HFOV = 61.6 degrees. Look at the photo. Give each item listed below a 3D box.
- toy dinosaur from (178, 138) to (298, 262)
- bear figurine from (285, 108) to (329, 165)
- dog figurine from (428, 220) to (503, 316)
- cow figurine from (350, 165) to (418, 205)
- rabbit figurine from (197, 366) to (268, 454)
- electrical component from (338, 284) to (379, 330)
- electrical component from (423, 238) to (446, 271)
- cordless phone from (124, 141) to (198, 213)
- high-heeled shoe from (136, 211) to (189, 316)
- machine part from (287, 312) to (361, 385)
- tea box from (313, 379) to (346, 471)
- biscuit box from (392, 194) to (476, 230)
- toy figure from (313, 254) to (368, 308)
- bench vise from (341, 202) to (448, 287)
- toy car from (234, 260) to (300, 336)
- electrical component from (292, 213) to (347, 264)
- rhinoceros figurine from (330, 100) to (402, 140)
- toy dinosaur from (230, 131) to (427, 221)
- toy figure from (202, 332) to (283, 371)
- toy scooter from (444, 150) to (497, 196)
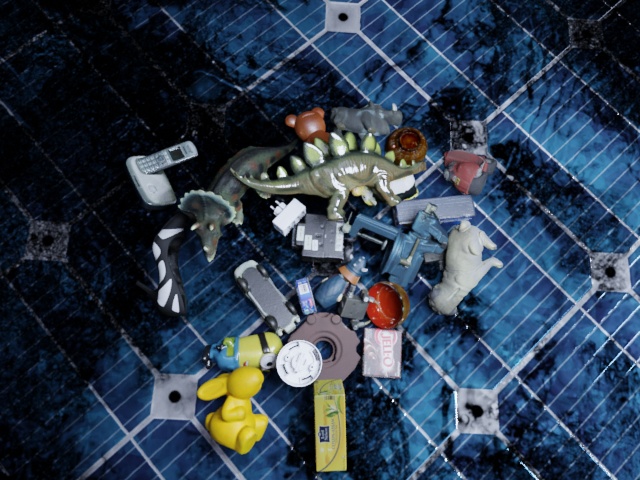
[{"bbox_3d":[-0.192,-0.144,1.292,0.131,0.192,0.405,35,77,5],"label":"toy dinosaur"},{"bbox_3d":[-0.008,-0.237,1.379,0.120,0.131,0.196,-22,56,-19],"label":"bear figurine"},{"bbox_3d":[0.317,0.068,1.269,0.190,0.121,0.172,-43,110,-14],"label":"dog figurine"},{"bbox_3d":[0.164,-0.125,1.366,0.167,0.068,0.098,-21,101,-7],"label":"cow figurine"},{"bbox_3d":[-0.181,0.352,1.185,0.163,0.122,0.173,22,102,23],"label":"rabbit figurine"},{"bbox_3d":[0.089,0.160,1.269,0.078,0.045,0.102,16,109,-25],"label":"electrical component"},{"bbox_3d":[0.284,0.035,1.349,0.063,0.021,0.094,-9,76,-5],"label":"electrical component"},{"bbox_3d":[-0.379,-0.162,1.347,0.184,0.088,0.146,-26,77,-14],"label":"cordless phone"},{"bbox_3d":[-0.334,0.055,1.288,0.145,0.086,0.248,27,81,4],"label":"high-heeled shoe"},{"bbox_3d":[0.008,0.258,1.258,0.179,0.056,0.179,1,76,-2],"label":"machine part"},{"bbox_3d":[0.021,0.400,1.172,0.068,0.098,0.169,-1,97,-2],"label":"tea box"},{"bbox_3d":[0.288,-0.069,1.359,0.203,0.059,0.063,-5,73,-4],"label":"biscuit box"},{"bbox_3d":[0.052,0.097,1.293,0.154,0.058,0.064,-42,94,0],"label":"toy figure"},{"bbox_3d":[0.173,-0.007,1.275,0.241,0.223,0.129,22,31,1],"label":"bench vise"},{"bbox_3d":[-0.128,0.138,1.287,0.073,0.056,0.202,-36,80,-18],"label":"toy car"},{"bbox_3d":[-0.003,-0.004,1.330,0.134,0.058,0.115,7,72,0],"label":"electrical component"},{"bbox_3d":[0.122,-0.314,1.419,0.190,0.073,0.112,0,64,-1],"label":"rhinoceros figurine"},{"bbox_3d":[0.036,-0.149,1.256,0.471,0.105,0.198,-13,97,-14],"label":"toy dinosaur"},{"bbox_3d":[-0.176,0.257,1.238,0.180,0.082,0.089,0,75,0],"label":"toy figure"},{"bbox_3d":[0.367,-0.181,1.370,0.135,0.075,0.184,25,38,18],"label":"toy scooter"}]
